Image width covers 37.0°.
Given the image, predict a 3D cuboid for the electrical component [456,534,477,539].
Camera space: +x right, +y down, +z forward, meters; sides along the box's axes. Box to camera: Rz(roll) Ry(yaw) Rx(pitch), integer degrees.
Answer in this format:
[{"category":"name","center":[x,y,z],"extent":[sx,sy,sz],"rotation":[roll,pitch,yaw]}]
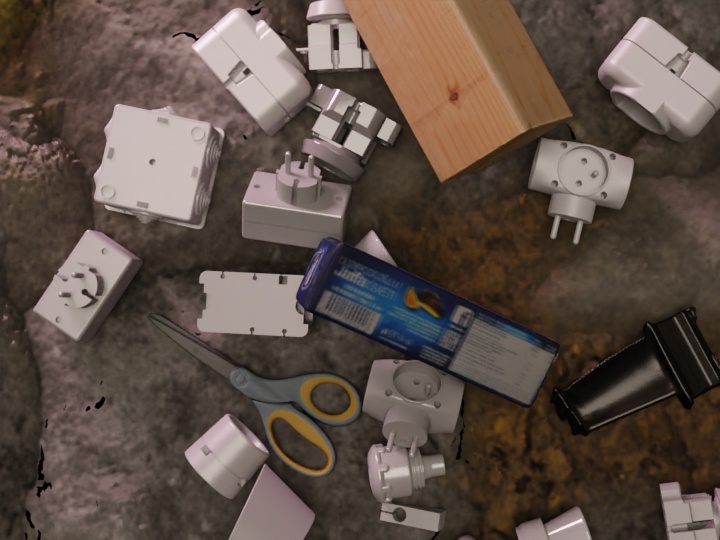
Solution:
[{"category":"electrical component","center":[0.100,0.265,0.870],"extent":[0.059,0.054,0.095],"rotation":[-40,86,1]}]

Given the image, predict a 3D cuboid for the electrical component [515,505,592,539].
[{"category":"electrical component","center":[0.159,0.221,0.873],"extent":[0.055,0.045,0.045],"rotation":[-18,87,3]}]

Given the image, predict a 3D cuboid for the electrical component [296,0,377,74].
[{"category":"electrical component","center":[-0.020,-0.195,0.899],"extent":[0.066,0.048,0.055],"rotation":[-2,95,4]}]

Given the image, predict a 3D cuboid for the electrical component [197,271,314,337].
[{"category":"electrical component","center":[-0.084,0.028,0.889],"extent":[0.089,0.056,0.050],"rotation":[3,88,3]}]

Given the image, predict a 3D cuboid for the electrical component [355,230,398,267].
[{"category":"electrical component","center":[0.000,0.000,0.890],"extent":[0.055,0.045,0.045],"rotation":[-34,86,2]}]

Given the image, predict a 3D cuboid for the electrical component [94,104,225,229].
[{"category":"electrical component","center":[-0.169,-0.087,0.902],"extent":[0.100,0.048,0.099],"rotation":[12,88,3]}]

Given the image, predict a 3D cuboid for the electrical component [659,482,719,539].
[{"category":"electrical component","center":[0.275,0.202,0.866],"extent":[0.055,0.048,0.066],"rotation":[-9,87,11]}]

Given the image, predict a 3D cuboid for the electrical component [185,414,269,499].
[{"category":"electrical component","center":[-0.108,0.152,0.888],"extent":[0.055,0.055,0.047],"rotation":[44,88,4]}]

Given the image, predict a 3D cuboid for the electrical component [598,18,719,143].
[{"category":"electrical component","center":[0.245,-0.150,0.876],"extent":[0.095,0.054,0.059],"rotation":[39,91,4]}]

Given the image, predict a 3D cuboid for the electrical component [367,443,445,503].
[{"category":"electrical component","center":[0.038,0.164,0.883],"extent":[0.062,0.048,0.048],"rotation":[-8,87,-4]}]

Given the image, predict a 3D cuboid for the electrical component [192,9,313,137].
[{"category":"electrical component","center":[-0.086,-0.167,0.897],"extent":[0.059,0.054,0.095],"rotation":[-41,86,1]}]

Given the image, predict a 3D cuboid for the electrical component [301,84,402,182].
[{"category":"electrical component","center":[-0.013,-0.109,0.889],"extent":[0.078,0.058,0.057],"rotation":[28,87,4]}]

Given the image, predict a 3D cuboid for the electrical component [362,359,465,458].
[{"category":"electrical component","center":[0.040,0.117,0.872],"extent":[0.077,0.044,0.079],"rotation":[13,49,4]}]

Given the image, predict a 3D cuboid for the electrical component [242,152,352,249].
[{"category":"electrical component","center":[-0.050,-0.063,0.876],"extent":[0.083,0.047,0.075],"rotation":[9,129,4]}]

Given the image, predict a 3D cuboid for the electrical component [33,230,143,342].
[{"category":"electrical component","center":[-0.230,0.013,0.888],"extent":[0.047,0.076,0.083],"rotation":[34,90,4]}]

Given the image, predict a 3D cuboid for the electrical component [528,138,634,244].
[{"category":"electrical component","center":[0.176,-0.062,0.882],"extent":[0.077,0.044,0.079],"rotation":[14,88,4]}]

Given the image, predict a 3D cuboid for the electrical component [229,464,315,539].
[{"category":"electrical component","center":[-0.083,0.214,0.862],"extent":[0.064,0.099,0.099],"rotation":[40,91,-2]}]
